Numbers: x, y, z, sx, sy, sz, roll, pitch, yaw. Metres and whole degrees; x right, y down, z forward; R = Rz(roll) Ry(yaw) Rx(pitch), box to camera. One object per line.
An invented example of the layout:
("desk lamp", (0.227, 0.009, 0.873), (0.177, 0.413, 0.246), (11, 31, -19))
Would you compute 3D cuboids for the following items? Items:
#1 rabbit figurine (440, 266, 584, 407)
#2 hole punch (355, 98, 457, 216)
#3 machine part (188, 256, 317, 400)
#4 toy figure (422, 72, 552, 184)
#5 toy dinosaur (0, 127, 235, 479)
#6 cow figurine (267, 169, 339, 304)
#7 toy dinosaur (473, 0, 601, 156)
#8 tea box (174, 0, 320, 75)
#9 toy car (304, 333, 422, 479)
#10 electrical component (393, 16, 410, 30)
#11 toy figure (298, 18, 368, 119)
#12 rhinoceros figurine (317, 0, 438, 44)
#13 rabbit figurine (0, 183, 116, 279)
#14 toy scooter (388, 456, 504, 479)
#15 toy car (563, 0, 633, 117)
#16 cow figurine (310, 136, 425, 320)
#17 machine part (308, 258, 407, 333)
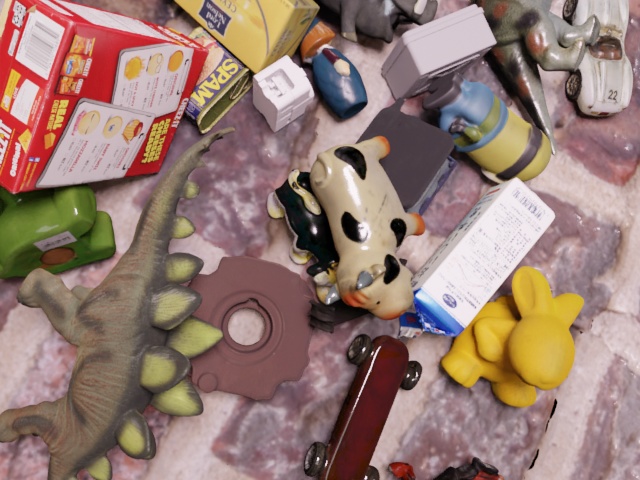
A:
("rabbit figurine", (0.241, 0.121, 0.622), (0.122, 0.173, 0.162), (33, 85, 1))
("hole punch", (0.102, -0.091, 0.679), (0.116, 0.092, 0.142), (35, 90, 27))
("machine part", (-0.087, 0.102, 0.640), (0.179, 0.056, 0.179), (1, 83, -8))
("toy figure", (0.211, -0.135, 0.671), (0.180, 0.089, 0.082), (36, 81, -26))
("toy dinosaur", (-0.207, 0.098, 0.567), (0.199, 0.105, 0.471), (14, 93, 13))
("cow figurine", (0.001, -0.002, 0.643), (0.068, 0.098, 0.167), (-26, 87, -16))
("toy dinosaur", (0.271, -0.327, 0.706), (0.192, 0.131, 0.404), (17, 94, 35))
("tea box", (-0.097, -0.292, 0.647), (0.170, 0.068, 0.098), (41, 124, 7))
("toy car", (0.050, 0.211, 0.646), (0.089, 0.053, 0.202), (27, 77, -14))
("electrical component", (0.084, -0.319, 0.729), (0.094, 0.021, 0.063), (-4, 84, -7))
("toy figure", (0.005, -0.229, 0.688), (0.058, 0.064, 0.154), (-23, 81, -50))
("rhinoceros figurine", (0.052, -0.308, 0.669), (0.190, 0.073, 0.112), (27, 113, -2))
("rabbit figurine", (-0.331, -0.046, 0.615), (0.159, 0.121, 0.170), (-25, 69, -2))
("toy scooter", (0.150, 0.313, 0.638), (0.184, 0.075, 0.135), (-20, 85, -5))
("toy car", (0.386, -0.270, 0.744), (0.073, 0.056, 0.201), (2, 83, -7))
("cow figurine", (0.046, -0.009, 0.571), (0.127, 0.085, 0.195), (-15, 80, -41))
("machine part", (0.048, 0.069, 0.632), (0.139, 0.084, 0.039), (-18, 48, -38))
